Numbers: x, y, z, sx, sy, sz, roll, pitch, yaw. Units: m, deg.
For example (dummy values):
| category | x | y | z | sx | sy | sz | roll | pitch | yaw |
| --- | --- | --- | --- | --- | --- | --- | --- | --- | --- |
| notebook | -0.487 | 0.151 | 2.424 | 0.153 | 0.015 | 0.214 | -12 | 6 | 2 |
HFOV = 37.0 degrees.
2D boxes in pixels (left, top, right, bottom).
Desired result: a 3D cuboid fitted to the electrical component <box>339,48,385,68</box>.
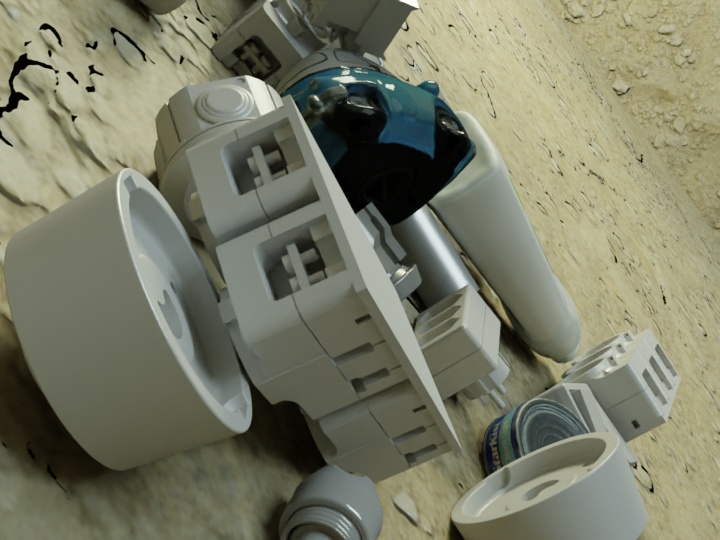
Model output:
| category | x | y | z | sx | sy | sz | roll | pitch | yaw |
| --- | --- | --- | --- | --- | --- | --- | --- | --- | --- |
| electrical component | -0.012 | -0.158 | 0.859 | 0.048 | 0.048 | 0.062 | 59 | 29 | 6 |

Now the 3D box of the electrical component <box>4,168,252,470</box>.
| category | x | y | z | sx | sy | sz | roll | pitch | yaw |
| --- | --- | --- | --- | --- | --- | --- | --- | --- | --- |
| electrical component | -0.091 | 0.023 | 0.406 | 0.108 | 0.060 | 0.108 | -24 | 90 | -86 |

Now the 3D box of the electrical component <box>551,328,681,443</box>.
| category | x | y | z | sx | sy | sz | roll | pitch | yaw |
| --- | --- | --- | --- | --- | --- | --- | --- | --- | --- |
| electrical component | 0.209 | 0.102 | 0.903 | 0.061 | 0.089 | 0.150 | 59 | 22 | 4 |

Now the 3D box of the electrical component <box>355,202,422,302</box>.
| category | x | y | z | sx | sy | sz | roll | pitch | yaw |
| --- | --- | --- | --- | --- | --- | --- | --- | --- | --- |
| electrical component | 0.000 | 0.000 | 0.648 | 0.057 | 0.058 | 0.078 | 53 | 22 | -3 |

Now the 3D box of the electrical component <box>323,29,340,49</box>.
| category | x | y | z | sx | sy | sz | roll | pitch | yaw |
| --- | --- | --- | --- | --- | --- | --- | --- | --- | --- |
| electrical component | -0.039 | -0.255 | 0.841 | 0.062 | 0.089 | 0.150 | -12 | 60 | -22 |

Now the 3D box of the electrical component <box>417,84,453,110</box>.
| category | x | y | z | sx | sy | sz | roll | pitch | yaw |
| --- | --- | --- | --- | --- | --- | --- | --- | --- | --- |
| electrical component | 0.050 | -0.105 | 0.886 | 0.076 | 0.066 | 0.047 | 57 | 22 | -1 |

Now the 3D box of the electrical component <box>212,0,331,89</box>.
| category | x | y | z | sx | sy | sz | roll | pitch | yaw |
| --- | --- | --- | --- | --- | --- | --- | --- | --- | --- |
| electrical component | -0.058 | -0.164 | 0.752 | 0.050 | 0.056 | 0.089 | 50 | 23 | -18 |

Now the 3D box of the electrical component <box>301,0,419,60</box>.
| category | x | y | z | sx | sy | sz | roll | pitch | yaw |
| --- | --- | --- | --- | --- | --- | --- | --- | --- | --- |
| electrical component | -0.002 | -0.181 | 0.724 | 0.064 | 0.081 | 0.042 | 16 | 40 | -26 |

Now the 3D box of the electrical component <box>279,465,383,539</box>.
| category | x | y | z | sx | sy | sz | roll | pitch | yaw |
| --- | --- | --- | --- | --- | --- | --- | --- | --- | --- |
| electrical component | -0.016 | 0.117 | 0.472 | 0.043 | 0.043 | 0.062 | 54 | 24 | -8 |

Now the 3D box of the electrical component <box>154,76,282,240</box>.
| category | x | y | z | sx | sy | sz | roll | pitch | yaw |
| --- | --- | --- | --- | --- | --- | --- | --- | --- | --- |
| electrical component | -0.067 | -0.057 | 0.556 | 0.080 | 0.080 | 0.051 | 32 | 27 | -47 |

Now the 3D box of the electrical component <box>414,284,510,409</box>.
| category | x | y | z | sx | sy | sz | roll | pitch | yaw |
| --- | --- | --- | --- | --- | --- | --- | --- | --- | --- |
| electrical component | 0.077 | 0.062 | 0.736 | 0.076 | 0.047 | 0.065 | 51 | 22 | -15 |

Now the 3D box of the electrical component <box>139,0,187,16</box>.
| category | x | y | z | sx | sy | sz | roll | pitch | yaw |
| --- | --- | --- | --- | --- | --- | --- | --- | --- | --- |
| electrical component | -0.110 | -0.215 | 0.691 | 0.074 | 0.052 | 0.138 | 38 | 43 | -40 |

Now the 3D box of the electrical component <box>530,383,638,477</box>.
| category | x | y | z | sx | sy | sz | roll | pitch | yaw |
| --- | --- | --- | --- | --- | --- | --- | --- | --- | --- |
| electrical component | 0.162 | 0.135 | 0.798 | 0.062 | 0.061 | 0.096 | 12 | 49 | -61 |

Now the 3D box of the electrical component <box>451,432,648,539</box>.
| category | x | y | z | sx | sy | sz | roll | pitch | yaw |
| --- | --- | --- | --- | --- | --- | --- | --- | --- | --- |
| electrical component | 0.114 | 0.146 | 0.626 | 0.060 | 0.108 | 0.108 | 63 | 22 | -1 |

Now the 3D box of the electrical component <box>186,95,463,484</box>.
| category | x | y | z | sx | sy | sz | roll | pitch | yaw |
| --- | --- | --- | --- | --- | --- | --- | --- | --- | --- |
| electrical component | -0.016 | 0.022 | 0.513 | 0.186 | 0.060 | 0.105 | 60 | 7 | -57 |
